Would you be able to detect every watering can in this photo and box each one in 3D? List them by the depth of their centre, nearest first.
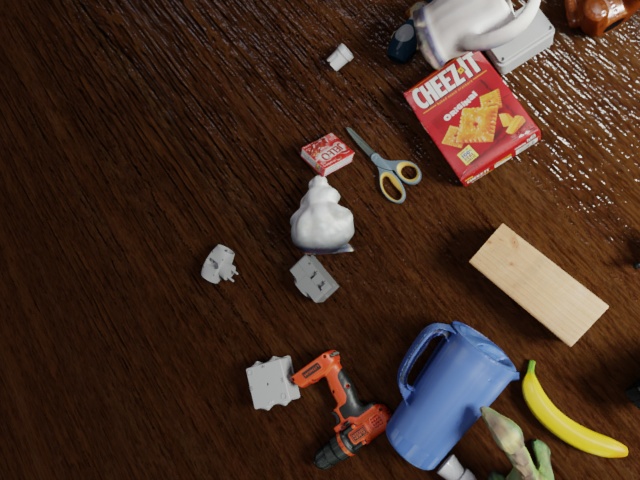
[{"bbox_3d":[0.279,-0.441,0.951,0.222,0.102,0.356,-22,42,27],"label":"watering can"}]

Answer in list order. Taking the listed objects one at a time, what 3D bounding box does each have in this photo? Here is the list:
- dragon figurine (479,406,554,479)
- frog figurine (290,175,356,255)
[{"bbox_3d":[0.331,0.452,0.772,0.121,0.241,0.415,-21,74,14],"label":"dragon figurine"},{"bbox_3d":[0.003,-0.052,1.039,0.137,0.123,0.159,0,95,42],"label":"frog figurine"}]
